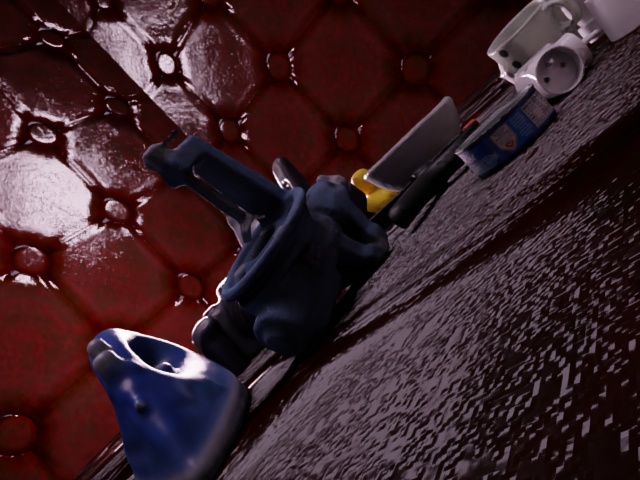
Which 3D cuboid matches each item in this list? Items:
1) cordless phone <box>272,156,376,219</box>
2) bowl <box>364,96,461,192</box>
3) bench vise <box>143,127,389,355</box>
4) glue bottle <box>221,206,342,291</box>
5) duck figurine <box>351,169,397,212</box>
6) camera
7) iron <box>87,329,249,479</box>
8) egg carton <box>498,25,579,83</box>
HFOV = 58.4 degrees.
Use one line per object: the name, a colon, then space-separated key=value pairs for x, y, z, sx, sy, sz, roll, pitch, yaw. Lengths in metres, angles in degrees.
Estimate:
cordless phone: x=-0.003 y=-0.059 z=0.857 sx=0.094 sy=0.185 sz=0.147 roll=-45 pitch=3 yaw=-23
bowl: x=0.146 y=-0.123 z=0.829 sx=0.167 sy=0.075 sz=0.167 roll=-44 pitch=2 yaw=3
bench vise: x=-0.053 y=-0.020 z=0.546 sx=0.121 sy=0.220 sz=0.208 roll=-43 pitch=3 yaw=24
glue bottle: x=-0.056 y=0.011 z=0.640 sx=0.078 sy=0.173 sz=0.037 roll=-42 pitch=3 yaw=24
duck figurine: x=0.089 y=-0.085 z=1.009 sx=0.077 sy=0.086 sz=0.105 roll=-42 pitch=3 yaw=34
camera: x=-0.095 y=0.094 z=0.732 sx=0.143 sy=0.101 sz=0.136 roll=-44 pitch=2 yaw=-20
iron: x=-0.146 y=0.125 z=0.486 sx=0.119 sy=0.141 sz=0.258 roll=-44 pitch=2 yaw=-16
egg carton: x=0.321 y=-0.285 z=0.799 sx=0.150 sy=0.069 sz=0.107 roll=-44 pitch=2 yaw=-9
